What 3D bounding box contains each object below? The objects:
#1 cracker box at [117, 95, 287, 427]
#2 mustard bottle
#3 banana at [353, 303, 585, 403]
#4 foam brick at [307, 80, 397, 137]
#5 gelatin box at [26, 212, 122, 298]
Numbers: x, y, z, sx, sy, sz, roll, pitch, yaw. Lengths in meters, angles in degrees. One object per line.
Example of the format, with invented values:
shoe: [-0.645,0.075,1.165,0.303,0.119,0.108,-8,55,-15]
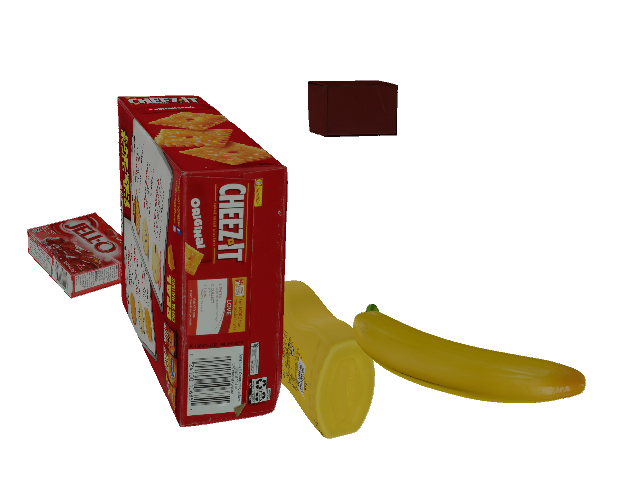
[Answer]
cracker box: [-0.086,0.002,0.721,0.072,0.164,0.214,-4,20,-19]
mustard bottle: [-0.019,0.091,0.967,0.058,0.096,0.192,-11,27,-23]
banana: [0.092,0.083,0.785,0.198,0.037,0.069,19,37,37]
foam brick: [0.032,-0.131,1.059,0.078,0.051,0.053,-4,14,-20]
gelatin box: [-0.221,0.011,0.994,0.073,0.030,0.089,-17,40,-36]
